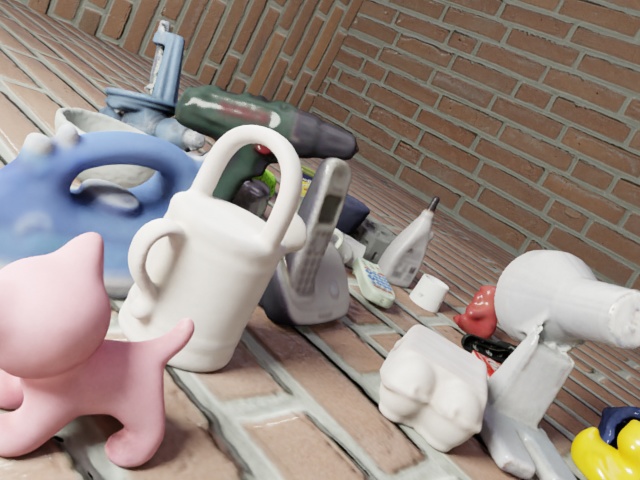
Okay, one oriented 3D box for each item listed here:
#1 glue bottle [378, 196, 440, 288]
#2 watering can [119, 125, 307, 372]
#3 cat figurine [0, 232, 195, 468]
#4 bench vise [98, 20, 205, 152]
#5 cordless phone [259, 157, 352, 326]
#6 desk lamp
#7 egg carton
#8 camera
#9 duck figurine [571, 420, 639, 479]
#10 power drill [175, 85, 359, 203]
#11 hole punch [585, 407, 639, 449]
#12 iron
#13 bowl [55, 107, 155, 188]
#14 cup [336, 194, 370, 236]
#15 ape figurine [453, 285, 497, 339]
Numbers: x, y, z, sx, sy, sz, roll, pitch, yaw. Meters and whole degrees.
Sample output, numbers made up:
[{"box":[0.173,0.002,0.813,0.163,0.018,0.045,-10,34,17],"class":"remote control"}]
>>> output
[{"box":[0.165,0.000,1.009,0.078,0.173,0.037,18,16,-38],"class":"glue bottle"},{"box":[-0.077,-0.001,0.472,0.101,0.194,0.173,30,13,6],"class":"watering can"},{"box":[-0.130,0.055,0.314,0.128,0.117,0.067,19,16,-35],"class":"cat figurine"},{"box":[-0.244,-0.222,0.914,0.207,0.219,0.122,30,13,8],"class":"bench vise"},{"box":[0.006,0.002,0.647,0.094,0.185,0.148,34,14,24],"class":"cordless phone"},{"box":[0.256,0.126,0.626,0.118,0.213,0.203,26,13,-11],"class":"desk lamp"},{"box":[0.115,0.145,0.584,0.107,0.069,0.150,30,13,10],"class":"egg carton"},{"box":[-0.136,-0.083,0.868,0.143,0.101,0.137,29,13,6],"class":"camera"},{"box":[0.344,0.243,0.645,0.078,0.086,0.104,19,16,-34],"class":"duck figurine"},{"box":[-0.093,-0.090,0.744,0.230,0.208,0.075,26,13,-9],"class":"power drill"},{"box":[0.413,0.255,0.729,0.108,0.091,0.101,31,13,11],"class":"hole punch"},{"box":[-0.187,-0.036,0.495,0.118,0.141,0.259,35,15,27],"class":"iron"},{"box":[-0.262,-0.100,0.733,0.167,0.074,0.167,27,13,-6],"class":"bowl"},{"box":[0.022,-0.043,1.054,0.117,0.095,0.092,34,14,24],"class":"cup"},{"box":[0.270,0.116,0.962,0.076,0.092,0.078,38,16,35],"class":"ape figurine"}]
